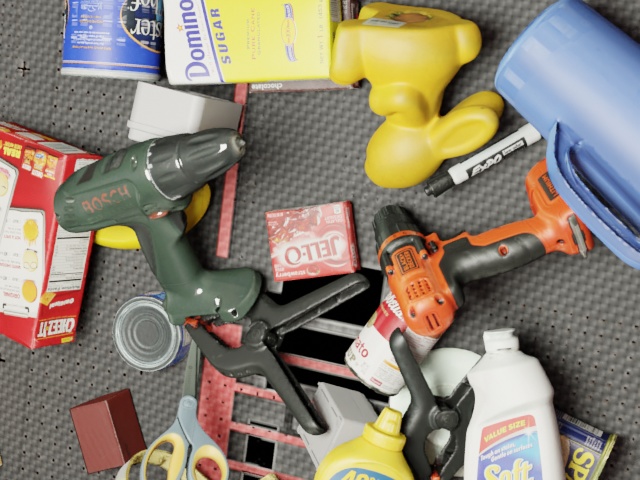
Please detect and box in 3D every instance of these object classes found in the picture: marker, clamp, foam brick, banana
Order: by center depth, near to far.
[{"bbox_3d":[0.153,-0.075,1.012,0.121,0.020,0.020,-29,85,0],"label":"marker"},{"bbox_3d":[0.127,0.160,1.025,0.120,0.039,0.171,-2,110,-1],"label":"clamp"},{"bbox_3d":[-0.049,0.092,1.092,0.210,0.036,0.164,16,77,36],"label":"clamp"},{"bbox_3d":[-0.184,-0.026,1.145,0.198,0.037,0.069,-23,91,29],"label":"banana"},{"bbox_3d":[-0.235,0.212,1.185,0.051,0.053,0.078,-16,90,21],"label":"foam brick"}]

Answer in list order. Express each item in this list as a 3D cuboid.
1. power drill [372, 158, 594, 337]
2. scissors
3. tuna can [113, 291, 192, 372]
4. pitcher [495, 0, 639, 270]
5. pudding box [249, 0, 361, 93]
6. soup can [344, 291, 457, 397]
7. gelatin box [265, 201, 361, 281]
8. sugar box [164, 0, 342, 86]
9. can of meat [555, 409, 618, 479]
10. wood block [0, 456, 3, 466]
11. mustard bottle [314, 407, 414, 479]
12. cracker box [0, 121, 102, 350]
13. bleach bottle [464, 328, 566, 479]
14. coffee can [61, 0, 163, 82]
[{"bbox_3d":[0.144,-0.005,0.991,0.188,0.184,0.057,-26,125,7],"label":"power drill"},{"bbox_3d":[-0.120,0.184,1.095,0.096,0.201,0.016,20,139,3],"label":"scissors"},{"bbox_3d":[-0.182,0.100,1.164,0.086,0.033,0.086,2,96,19],"label":"tuna can"},{"bbox_3d":[0.265,-0.092,0.928,0.243,0.149,0.145,45,110,13],"label":"pitcher"},{"bbox_3d":[-0.016,-0.194,1.070,0.114,0.039,0.090,0,97,21],"label":"pudding box"},{"bbox_3d":[0.079,0.095,1.052,0.068,0.068,0.102,38,107,12],"label":"soup can"},{"bbox_3d":[-0.007,0.001,1.092,0.089,0.030,0.073,-7,94,20],"label":"gelatin box"},{"bbox_3d":[-0.066,-0.200,1.041,0.176,0.048,0.093,0,97,19],"label":"sugar box"},{"bbox_3d":[0.224,0.215,1.020,0.084,0.057,0.102,25,104,18],"label":"can of meat"},{"bbox_3d":[-0.452,0.178,1.240,0.091,0.090,0.206,-11,92,19],"label":"wood block"},{"bbox_3d":[0.037,0.249,1.006,0.096,0.058,0.192,19,94,-6],"label":"mustard bottle"},{"bbox_3d":[-0.324,-0.010,1.168,0.164,0.071,0.214,20,104,33],"label":"cracker box"},{"bbox_3d":[0.171,0.207,0.977,0.103,0.068,0.251,-7,91,23],"label":"bleach bottle"},{"bbox_3d":[-0.212,-0.237,1.102,0.103,0.102,0.140,6,98,19],"label":"coffee can"}]
